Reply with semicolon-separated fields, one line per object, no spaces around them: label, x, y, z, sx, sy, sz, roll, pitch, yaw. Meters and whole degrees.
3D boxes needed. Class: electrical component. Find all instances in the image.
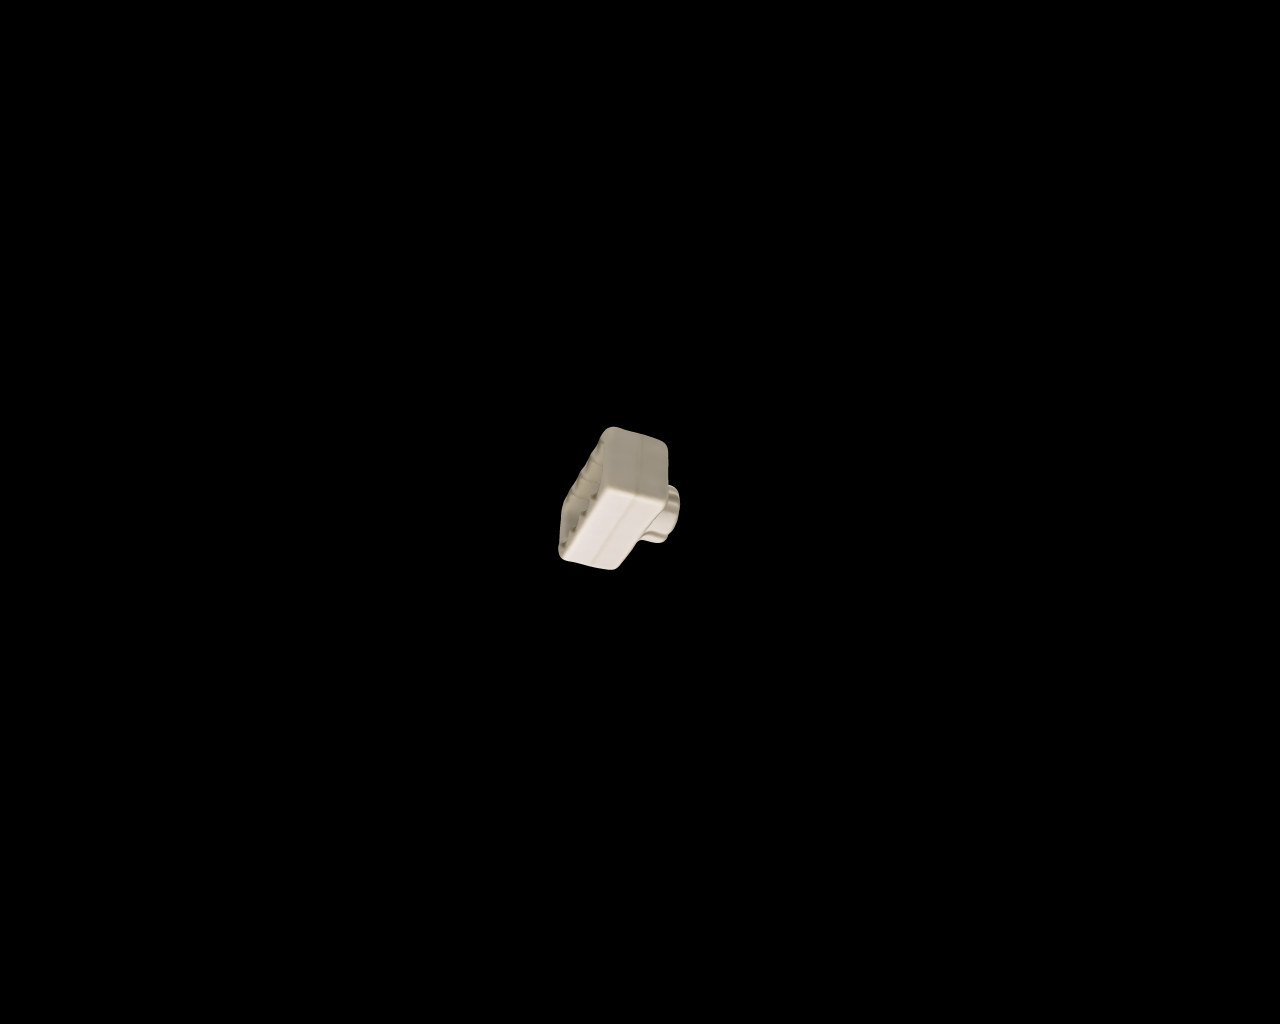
electrical component;0.001;-0.003;0.650;0.076;0.047;0.083;13;-38;-18
